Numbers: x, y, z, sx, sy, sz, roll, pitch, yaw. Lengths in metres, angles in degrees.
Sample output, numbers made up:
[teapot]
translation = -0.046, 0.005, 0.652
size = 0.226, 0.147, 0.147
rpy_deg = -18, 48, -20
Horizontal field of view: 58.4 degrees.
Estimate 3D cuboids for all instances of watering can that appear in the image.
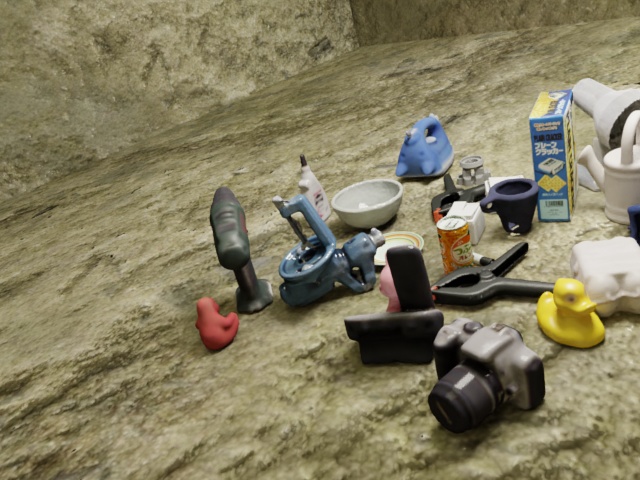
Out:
[watering can]
translation = 0.555, -0.134, 1.028
size = 0.172, 0.194, 0.101
rpy_deg = -2, 29, 27

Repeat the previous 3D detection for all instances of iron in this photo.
[iron]
translation = 0.280, -0.258, 1.494
size = 0.118, 0.142, 0.259
rpy_deg = 2, 31, 32

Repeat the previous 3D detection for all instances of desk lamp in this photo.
[desk lamp]
translation = 0.573, -0.211, 1.149
size = 0.118, 0.214, 0.202
rpy_deg = -19, 26, -7

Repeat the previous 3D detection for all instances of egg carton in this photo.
[egg carton]
translation = 0.439, 0.052, 0.864
size = 0.107, 0.069, 0.150
rpy_deg = -8, 27, 15

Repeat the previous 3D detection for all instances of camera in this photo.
[camera]
translation = 0.191, 0.169, 0.733
size = 0.137, 0.101, 0.142
rpy_deg = -30, 29, -27

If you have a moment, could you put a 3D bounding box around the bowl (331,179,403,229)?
[bowl]
translation = 0.112, -0.072, 1.294
size = 0.167, 0.075, 0.167
rpy_deg = -13, 26, 7

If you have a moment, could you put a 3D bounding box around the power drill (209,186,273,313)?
[power drill]
translation = -0.157, 0.023, 1.099
size = 0.075, 0.209, 0.229
rpy_deg = -18, 26, -4

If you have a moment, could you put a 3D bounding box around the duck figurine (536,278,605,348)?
[duck figurine]
translation = 0.352, 0.093, 0.812
size = 0.077, 0.086, 0.104
rpy_deg = -23, 26, -14

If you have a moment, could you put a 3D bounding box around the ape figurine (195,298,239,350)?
[ape figurine]
translation = -0.190, 0.142, 1.015
size = 0.077, 0.092, 0.076
rpy_deg = -3, 28, 24

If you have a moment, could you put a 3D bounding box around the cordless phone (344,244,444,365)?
[cordless phone]
translation = 0.102, 0.088, 0.850
size = 0.147, 0.185, 0.094
rpy_deg = -9, 27, 15

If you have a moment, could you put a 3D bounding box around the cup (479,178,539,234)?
[cup]
translation = 0.362, -0.055, 1.094
size = 0.118, 0.095, 0.091
rpy_deg = -21, 26, -10

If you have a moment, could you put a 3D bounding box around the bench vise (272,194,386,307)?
[bench vise]
translation = 0.004, 0.000, 1.041
size = 0.208, 0.220, 0.121
rpy_deg = -25, 27, -18

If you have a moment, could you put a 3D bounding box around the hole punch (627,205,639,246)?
[hole punch]
translation = 0.566, -0.037, 0.946
size = 0.108, 0.091, 0.101
rpy_deg = 2, 31, 32

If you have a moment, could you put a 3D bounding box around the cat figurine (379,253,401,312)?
[cat figurine]
translation = 0.136, 0.064, 0.956
size = 0.067, 0.118, 0.128
rpy_deg = -4, 28, 23

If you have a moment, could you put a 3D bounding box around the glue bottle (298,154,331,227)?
[glue bottle]
translation = -0.022, -0.121, 1.354
size = 0.037, 0.173, 0.078
rpy_deg = 2, 31, 32
